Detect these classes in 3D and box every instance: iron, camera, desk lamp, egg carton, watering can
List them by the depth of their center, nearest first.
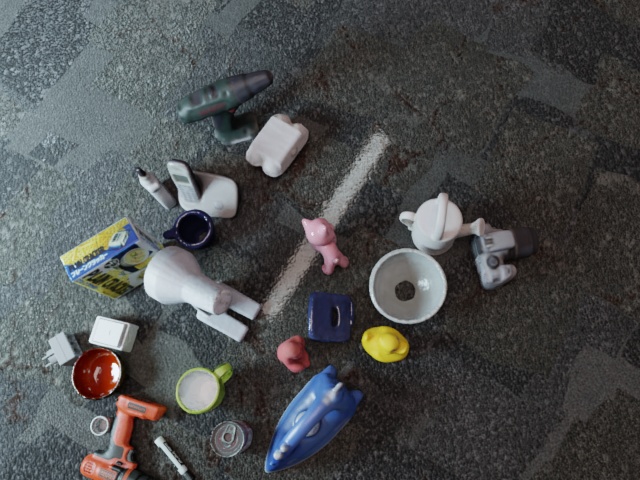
[{"bbox_3d":[-0.030,0.380,1.164,0.118,0.141,0.258,40,81,13],"label":"iron"},{"bbox_3d":[-0.245,0.114,1.214,0.203,0.213,0.118,27,78,11],"label":"desk lamp"},{"bbox_3d":[0.263,-0.040,1.234,0.173,0.194,0.101,-11,74,1],"label":"watering can"},{"bbox_3d":[0.409,0.025,1.255,0.137,0.101,0.143,-10,74,1],"label":"camera"},{"bbox_3d":[-0.101,-0.227,1.374,0.107,0.069,0.150,31,79,11],"label":"egg carton"}]

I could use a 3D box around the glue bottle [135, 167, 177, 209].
[{"bbox_3d":[-0.384,-0.128,1.311,0.037,0.173,0.078,-43,76,-8],"label":"glue bottle"}]

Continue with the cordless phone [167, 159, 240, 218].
[{"bbox_3d":[-0.263,-0.122,1.295,0.147,0.185,0.094,8,75,6],"label":"cordless phone"}]

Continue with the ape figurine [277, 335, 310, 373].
[{"bbox_3d":[-0.057,0.241,1.230,0.076,0.092,0.078,18,76,9],"label":"ape figurine"}]

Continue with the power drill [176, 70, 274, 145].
[{"bbox_3d":[-0.206,-0.306,1.330,0.229,0.208,0.075,-16,74,-1],"label":"power drill"}]

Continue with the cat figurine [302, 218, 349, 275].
[{"bbox_3d":[0.012,0.005,1.278,0.067,0.118,0.127,-28,75,-4],"label":"cat figurine"}]

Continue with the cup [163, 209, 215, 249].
[{"bbox_3d":[-0.291,-0.011,1.313,0.117,0.095,0.091,-13,74,0],"label":"cup"}]

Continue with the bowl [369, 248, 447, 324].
[{"bbox_3d":[0.191,0.106,1.260,0.167,0.075,0.167,-1,75,4],"label":"bowl"}]

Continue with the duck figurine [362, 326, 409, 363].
[{"bbox_3d":[0.141,0.220,1.226,0.104,0.086,0.077,17,76,8],"label":"duck figurine"}]

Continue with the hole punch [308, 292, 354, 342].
[{"bbox_3d":[0.024,0.167,1.246,0.101,0.091,0.109,0,75,4],"label":"hole punch"}]
